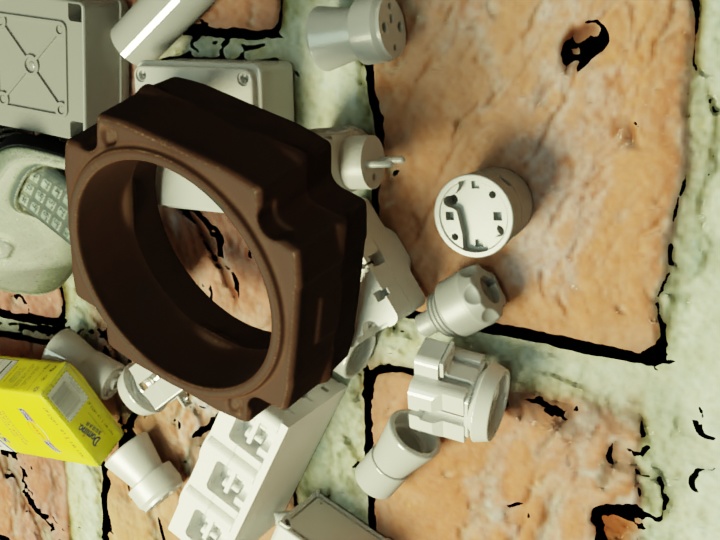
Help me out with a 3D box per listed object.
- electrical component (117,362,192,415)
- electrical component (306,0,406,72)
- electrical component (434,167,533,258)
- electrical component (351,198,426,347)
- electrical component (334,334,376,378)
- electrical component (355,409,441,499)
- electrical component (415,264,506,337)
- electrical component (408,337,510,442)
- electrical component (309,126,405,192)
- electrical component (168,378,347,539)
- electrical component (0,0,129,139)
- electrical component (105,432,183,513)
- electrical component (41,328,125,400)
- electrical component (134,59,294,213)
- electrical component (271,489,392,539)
[{"bbox_3d":[-0.167,0.089,0.891,0.055,0.048,0.066,-36,85,24],"label":"electrical component"},{"bbox_3d":[-0.002,-0.160,0.730,0.055,0.045,0.045,-3,103,29],"label":"electrical component"},{"bbox_3d":[0.084,-0.040,0.715,0.055,0.047,0.055,8,108,27],"label":"electrical component"},{"bbox_3d":[0.000,0.000,0.767,0.050,0.056,0.089,-31,88,32],"label":"electrical component"},{"bbox_3d":[-0.018,0.053,0.803,0.046,0.040,0.040,30,116,24],"label":"electrical component"},{"bbox_3d":[0.025,0.141,0.804,0.044,0.044,0.065,43,124,11],"label":"electrical component"},{"bbox_3d":[0.066,0.026,0.746,0.062,0.043,0.043,-31,88,33],"label":"electrical component"},{"bbox_3d":[0.070,0.087,0.751,0.057,0.058,0.078,14,135,20],"label":"electrical component"},{"bbox_3d":[-0.009,-0.074,0.739,0.079,0.077,0.044,2,105,28],"label":"electrical component"},{"bbox_3d":[-0.084,0.144,0.834,0.062,0.089,0.150,34,118,16],"label":"electrical component"},{"bbox_3d":[-0.241,-0.164,0.852,0.109,0.056,0.108,13,110,25],"label":"electrical component"},{"bbox_3d":[-0.185,0.174,0.925,0.055,0.045,0.045,49,121,7],"label":"electrical component"},{"bbox_3d":[-0.236,0.084,0.930,0.065,0.044,0.044,27,115,15],"label":"electrical component"},{"bbox_3d":[-0.106,-0.101,0.796,0.109,0.056,0.108,7,107,27],"label":"electrical component"},{"bbox_3d":[-0.032,0.225,0.846,0.096,0.062,0.061,31,117,18],"label":"electrical component"}]
